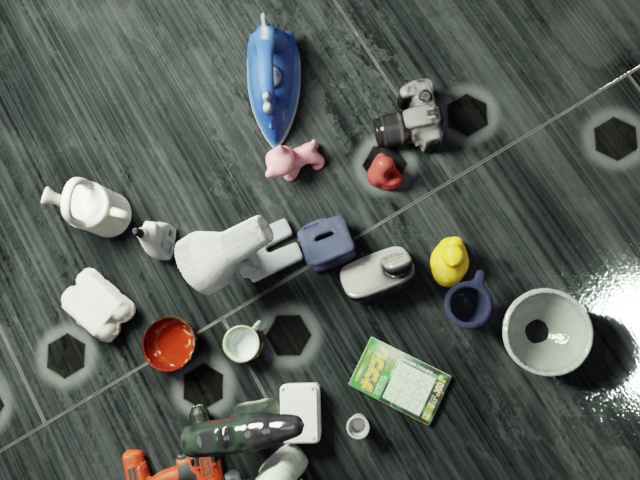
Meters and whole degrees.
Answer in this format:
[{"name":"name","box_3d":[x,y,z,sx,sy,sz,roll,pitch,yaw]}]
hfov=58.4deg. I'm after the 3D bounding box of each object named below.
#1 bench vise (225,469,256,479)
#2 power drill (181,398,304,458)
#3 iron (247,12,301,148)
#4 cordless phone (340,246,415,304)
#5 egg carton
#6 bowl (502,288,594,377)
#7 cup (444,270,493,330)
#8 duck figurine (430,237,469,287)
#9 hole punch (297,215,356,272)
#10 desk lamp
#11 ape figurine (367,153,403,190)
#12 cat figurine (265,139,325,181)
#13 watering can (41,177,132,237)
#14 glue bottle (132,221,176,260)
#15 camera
[{"name":"bench vise","box_3d":[-0.148,0.537,1.033,0.121,0.220,0.207,-36,80,-1]},{"name":"power drill","box_3d":[-0.131,0.348,1.065,0.229,0.208,0.075,-13,80,3]},{"name":"iron","box_3d":[-0.104,-0.334,1.201,0.118,0.141,0.258,-3,81,5]},{"name":"cordless phone","box_3d":[0.111,0.061,1.100,0.147,0.185,0.094,-24,80,1]},{"name":"egg carton","box_3d":[-0.463,0.136,1.197,0.150,0.069,0.107,37,86,9]},{"name":"bowl","box_3d":[0.432,0.178,1.111,0.167,0.075,0.167,-1,81,5]},{"name":"cup","box_3d":[0.289,0.116,1.122,0.091,0.095,0.118,21,84,8]},{"name":"duck figurine","box_3d":[0.262,0.041,1.140,0.077,0.086,0.105,12,83,7]},{"name":"hole punch","box_3d":[0.011,0.004,1.165,0.108,0.091,0.101,-22,80,2]},{"name":"desk lamp","box_3d":[-0.154,0.020,1.115,0.203,0.213,0.118,-26,80,1]},{"name":"ape figurine","box_3d":[0.133,-0.145,1.177,0.076,0.092,0.078,-11,80,3]},{"name":"cat figurine","box_3d":[-0.059,-0.171,1.184,0.128,0.118,0.067,-26,80,1]},{"name":"watering can","box_3d":[-0.477,-0.068,1.166,0.172,0.194,0.101,-9,81,4]},{"name":"glue bottle","box_3d":[-0.338,-0.005,1.155,0.037,0.173,0.078,8,82,7]},{"name":"camera","box_3d":[0.178,-0.252,1.185,0.136,0.101,0.143,-11,81,3]}]
